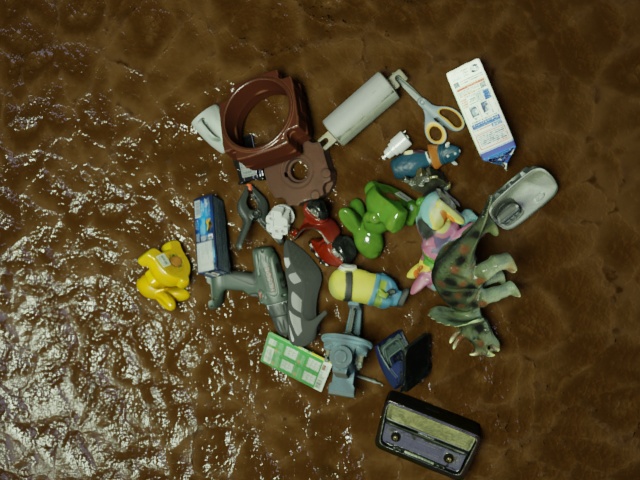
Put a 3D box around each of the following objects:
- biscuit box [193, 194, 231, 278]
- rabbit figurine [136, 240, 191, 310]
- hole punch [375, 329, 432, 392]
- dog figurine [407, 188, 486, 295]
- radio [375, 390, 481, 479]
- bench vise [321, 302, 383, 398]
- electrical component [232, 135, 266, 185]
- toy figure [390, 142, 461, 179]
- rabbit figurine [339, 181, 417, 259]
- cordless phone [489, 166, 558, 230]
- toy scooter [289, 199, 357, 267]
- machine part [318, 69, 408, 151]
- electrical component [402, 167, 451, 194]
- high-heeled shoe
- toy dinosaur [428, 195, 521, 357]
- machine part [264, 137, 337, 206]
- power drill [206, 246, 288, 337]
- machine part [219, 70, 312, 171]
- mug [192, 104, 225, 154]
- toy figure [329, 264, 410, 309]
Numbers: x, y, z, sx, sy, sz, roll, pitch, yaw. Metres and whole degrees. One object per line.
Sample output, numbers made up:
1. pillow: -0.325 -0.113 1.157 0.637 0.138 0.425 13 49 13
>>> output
1. biscuit box: -0.271 -0.011 1.340 0.059 0.062 0.202 -15 70 20
2. rabbit figurine: -0.415 0.104 1.425 0.173 0.122 0.162 -35 96 32
3. hole punch: 0.193 0.275 1.244 0.092 0.142 0.115 6 108 38
4. dog figurine: 0.249 0.015 1.189 0.191 0.108 0.219 31 113 -16
5. radio: 0.251 0.462 1.275 0.230 0.073 0.131 19 102 14
6. bench vise: 0.072 0.242 1.266 0.129 0.223 0.240 2 66 22
7. electrical component: -0.174 -0.200 1.329 0.075 0.048 0.119 -6 97 17
8. toy figure: 0.236 -0.181 1.202 0.155 0.064 0.058 -17 54 14
9. rabbit figurine: 0.120 -0.037 1.230 0.159 0.121 0.170 32 120 14
10. cordless phone: 0.411 -0.087 1.095 0.146 0.184 0.089 -42 80 18
11. toy scooter: -0.003 -0.004 1.287 0.135 0.075 0.183 -25 102 40
12. machine part: 0.092 -0.295 1.214 0.243 0.079 0.079 -40 85 14
13. electrical component: 0.242 -0.127 1.189 0.078 0.102 0.045 -32 55 34
14. high-heeled shoe: -0.061 0.134 1.324 0.145 0.086 0.249 -45 58 34
15. toy dinosaur: 0.298 0.079 1.112 0.192 0.131 0.404 -26 128 3
16. machine part: -0.050 -0.166 1.291 0.180 0.056 0.179 2 97 18
17. power drill: -0.180 0.135 1.360 0.207 0.086 0.231 -4 95 21
18. machine part: -0.130 -0.278 1.251 0.202 0.087 0.201 -15 72 21
19. mug: -0.253 -0.267 1.318 0.081 0.109 0.107 -38 99 12
20. toy figure: 0.110 0.112 1.235 0.180 0.089 0.082 21 141 -1
